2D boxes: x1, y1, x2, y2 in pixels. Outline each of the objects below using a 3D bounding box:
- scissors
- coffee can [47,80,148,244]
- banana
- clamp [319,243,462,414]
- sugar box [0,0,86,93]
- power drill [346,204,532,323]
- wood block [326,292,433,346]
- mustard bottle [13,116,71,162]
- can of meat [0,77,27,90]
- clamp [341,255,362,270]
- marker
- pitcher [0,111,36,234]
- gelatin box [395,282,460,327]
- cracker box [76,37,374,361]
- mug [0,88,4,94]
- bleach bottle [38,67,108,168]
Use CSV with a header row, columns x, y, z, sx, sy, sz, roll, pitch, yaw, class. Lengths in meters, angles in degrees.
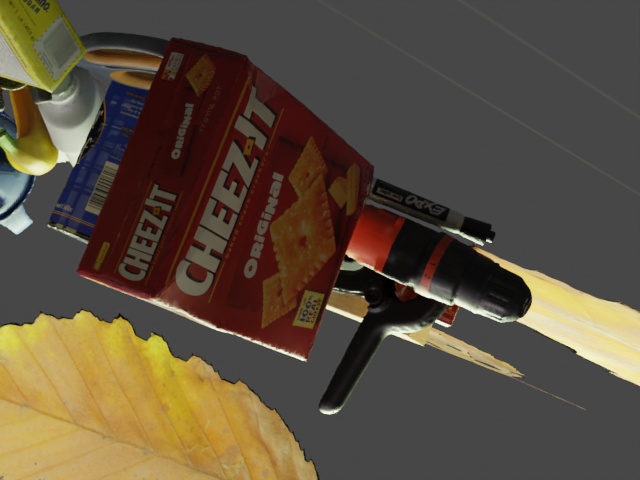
x,y,z,sx,sy,sz,roll,pitch,yaw,class
-0.179,-0.127,0.751,0.202,0.016,0.096,6,169,25,scissors
-0.134,-0.055,0.819,0.103,0.140,0.103,22,174,2,coffee can
-0.260,-0.104,0.961,0.198,0.037,0.069,-116,8,-62,banana
0.052,0.051,1.052,0.036,0.210,0.165,24,-147,-59,clamp
-0.241,-0.157,0.681,0.176,0.048,0.093,22,154,28,sugar box
0.101,0.021,0.912,0.184,0.057,0.187,27,-179,17,power drill
0.044,0.052,1.344,0.206,0.090,0.090,20,173,21,wood block
-0.244,-0.101,1.203,0.191,0.058,0.096,23,170,3,mustard bottle
-0.271,-0.158,0.825,0.102,0.057,0.084,26,175,-25,can of meat
0.000,-0.008,1.160,0.172,0.039,0.120,-2,135,48,clamp
0.085,-0.024,0.867,0.121,0.020,0.020,22,174,1,marker
-0.403,-0.108,1.180,0.144,0.149,0.243,1,-157,-31,pitcher
0.105,0.038,1.086,0.089,0.073,0.030,22,174,4,gelatin box
-0.051,-0.018,0.741,0.072,0.164,0.213,16,172,29,cracker box
-0.333,-0.144,0.920,0.093,0.117,0.081,52,-170,21,mug
-0.207,-0.102,0.970,0.068,0.102,0.251,-15,164,-2,bleach bottle
